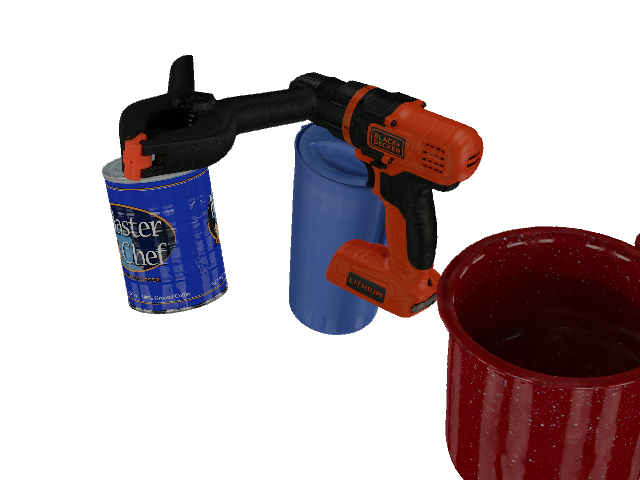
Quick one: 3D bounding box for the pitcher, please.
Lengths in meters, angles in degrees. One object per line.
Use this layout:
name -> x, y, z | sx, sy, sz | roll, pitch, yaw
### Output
pitcher -> 0.033, -0.006, 1.196 | 0.145, 0.243, 0.149 | 7, 40, 0

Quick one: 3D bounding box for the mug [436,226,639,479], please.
mug -> 0.102, 0.055, 0.415 | 0.117, 0.081, 0.093 | 8, 37, 14

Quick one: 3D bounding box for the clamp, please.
clamp -> -0.094, -0.091, 0.756 | 0.120, 0.039, 0.171 | 18, 30, 29

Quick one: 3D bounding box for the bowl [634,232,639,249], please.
bowl -> 0.408, 0.029, 1.106 | 0.162, 0.055, 0.162 | -3, 22, 1

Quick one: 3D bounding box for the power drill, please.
power drill -> 0.045, -0.040, 0.904 | 0.185, 0.188, 0.057 | 27, 42, 33

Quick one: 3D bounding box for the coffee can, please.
coffee can -> -0.152, -0.012, 1.055 | 0.103, 0.140, 0.103 | -7, 19, 2
